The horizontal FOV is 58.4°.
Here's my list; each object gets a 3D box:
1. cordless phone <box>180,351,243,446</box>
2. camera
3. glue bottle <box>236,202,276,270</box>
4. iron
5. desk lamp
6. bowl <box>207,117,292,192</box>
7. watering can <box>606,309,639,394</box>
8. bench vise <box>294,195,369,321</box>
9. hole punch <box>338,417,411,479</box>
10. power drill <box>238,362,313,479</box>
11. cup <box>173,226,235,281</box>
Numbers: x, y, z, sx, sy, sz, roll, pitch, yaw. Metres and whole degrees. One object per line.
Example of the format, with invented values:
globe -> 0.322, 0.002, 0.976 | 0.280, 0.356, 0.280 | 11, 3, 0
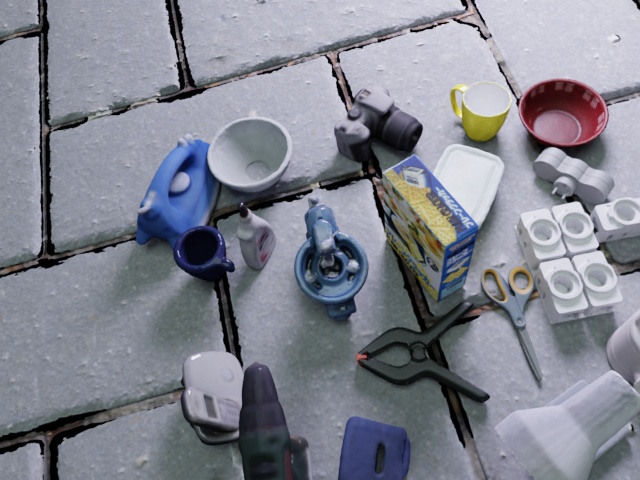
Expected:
cordless phone -> -0.168, 0.227, 0.864 | 0.094, 0.185, 0.147 | -23, 62, -4
camera -> 0.118, -0.220, 1.105 | 0.136, 0.101, 0.143 | 33, 71, 21
glue bottle -> -0.117, -0.016, 0.990 | 0.037, 0.173, 0.078 | 15, 66, 15
iron -> -0.266, -0.112, 1.077 | 0.118, 0.141, 0.258 | 12, 65, 14
desk lamp -> 0.333, 0.256, 0.767 | 0.203, 0.214, 0.117 | -34, 63, -10
bowl -> -0.130, -0.155, 1.118 | 0.167, 0.075, 0.167 | -3, 63, 6
watering can -> 0.490, 0.146, 0.814 | 0.100, 0.194, 0.173 | 5, 64, 10
bench vise -> -0.002, 0.009, 0.935 | 0.121, 0.220, 0.207 | -29, 63, -8
hole punch -> 0.080, 0.319, 0.838 | 0.101, 0.091, 0.109 | 6, 64, 11
power drill -> -0.063, 0.306, 0.797 | 0.075, 0.209, 0.229 | -11, 62, 2
cup -> -0.191, 0.039, 1.016 | 0.117, 0.095, 0.092 | 25, 69, 19
